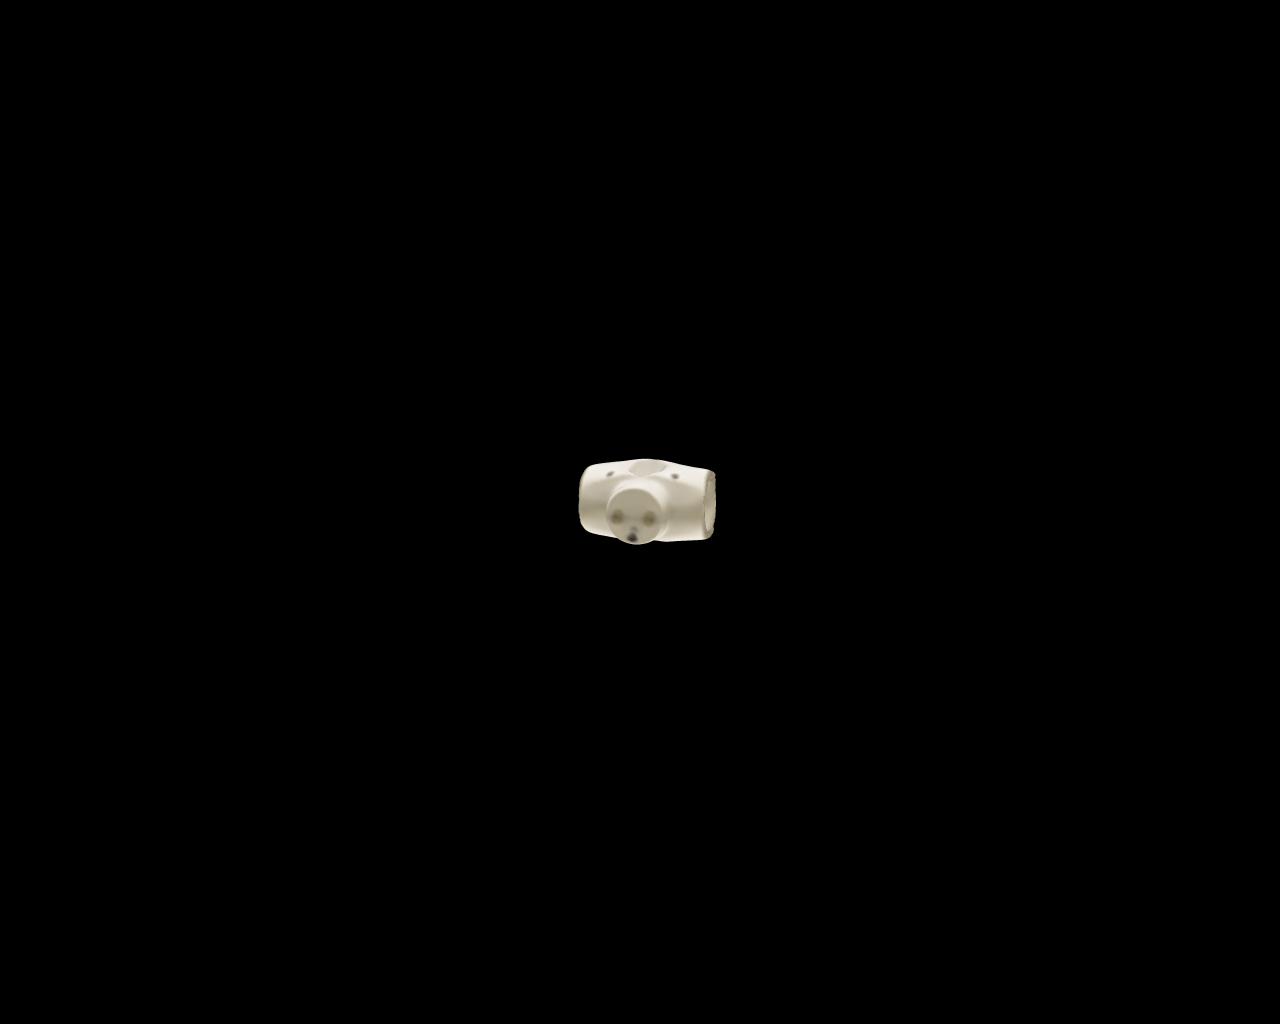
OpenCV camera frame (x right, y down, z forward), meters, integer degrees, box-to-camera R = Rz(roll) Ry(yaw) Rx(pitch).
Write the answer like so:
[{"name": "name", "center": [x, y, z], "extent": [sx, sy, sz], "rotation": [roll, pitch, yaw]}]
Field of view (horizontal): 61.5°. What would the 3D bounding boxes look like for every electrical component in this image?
[{"name": "electrical component", "center": [0.001, -0.003, 0.650], "extent": [0.077, 0.043, 0.079], "rotation": [4, 16, 14]}]
